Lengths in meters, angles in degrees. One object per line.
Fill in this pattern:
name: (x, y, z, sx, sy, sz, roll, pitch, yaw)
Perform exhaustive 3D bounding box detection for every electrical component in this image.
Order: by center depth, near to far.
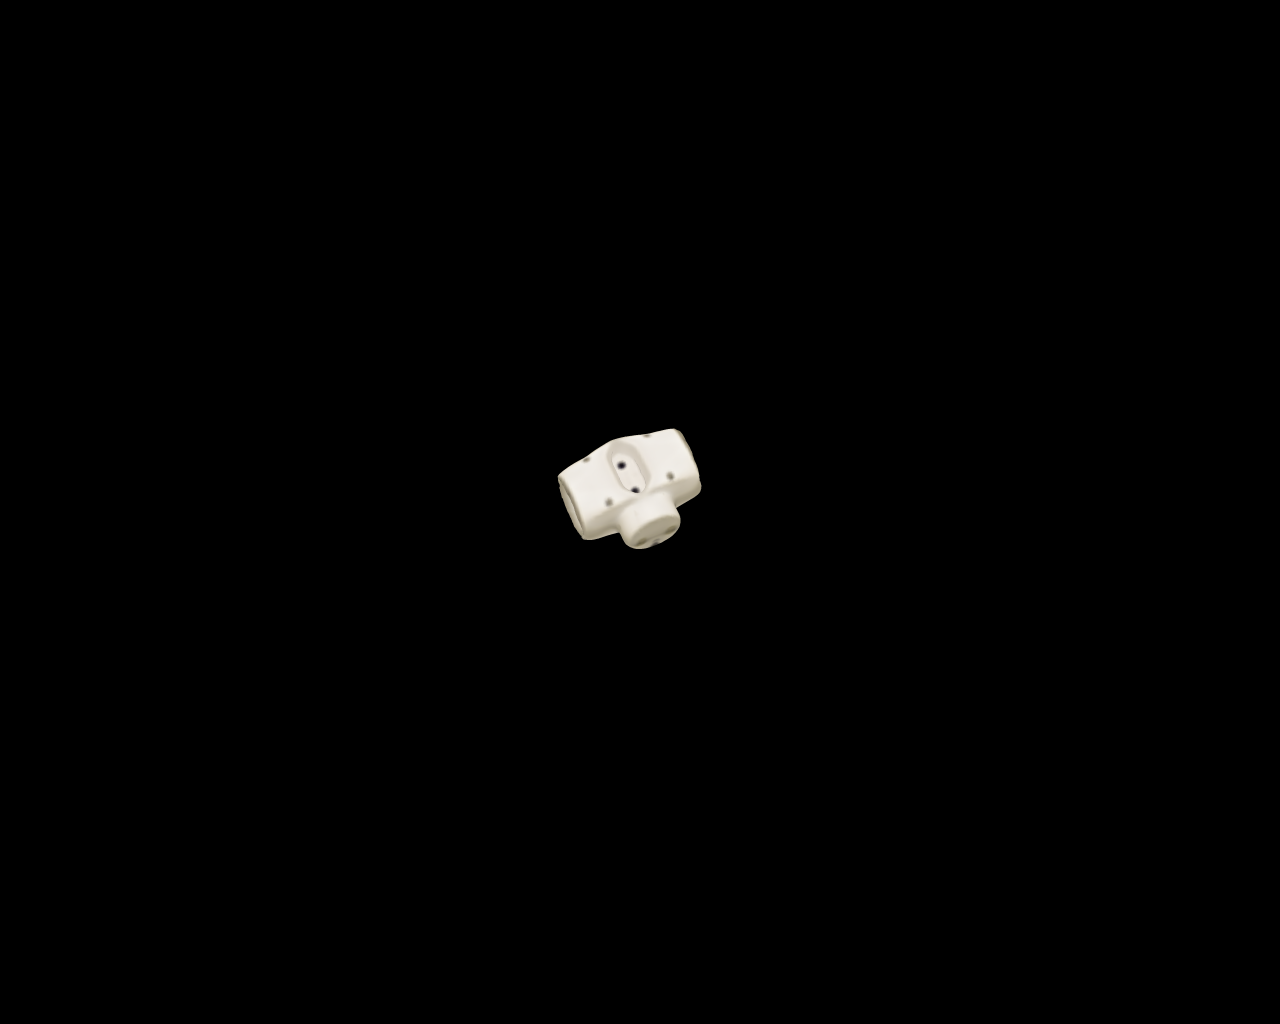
electrical component: (0.001, -0.003, 0.650, 0.077, 0.079, 0.043, -22, -25, -10)
